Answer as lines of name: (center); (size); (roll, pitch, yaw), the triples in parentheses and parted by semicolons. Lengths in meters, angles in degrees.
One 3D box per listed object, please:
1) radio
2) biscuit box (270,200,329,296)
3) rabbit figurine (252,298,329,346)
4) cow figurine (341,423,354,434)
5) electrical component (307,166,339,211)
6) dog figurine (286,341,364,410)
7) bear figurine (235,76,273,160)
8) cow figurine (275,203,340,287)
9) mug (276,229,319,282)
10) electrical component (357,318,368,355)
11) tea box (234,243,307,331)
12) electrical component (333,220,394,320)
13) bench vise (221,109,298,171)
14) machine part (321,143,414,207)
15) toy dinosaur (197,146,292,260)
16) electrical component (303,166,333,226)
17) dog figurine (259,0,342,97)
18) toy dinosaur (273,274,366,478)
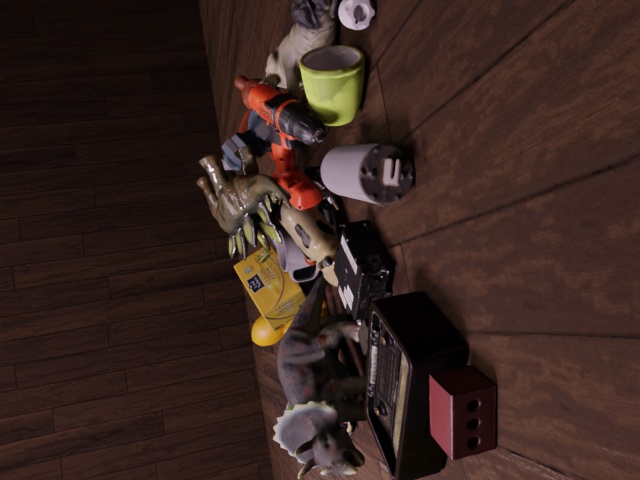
radio: (0.112, 0.187, 0.690); (0.131, 0.073, 0.229); (-119, 26, -54)
biscuit box: (-0.056, 0.015, 1.124); (0.202, 0.063, 0.059); (61, 171, -14)
rabbit figurine: (-0.066, 0.189, 1.188); (0.162, 0.173, 0.122); (90, 168, -45)
cow figurine: (0.022, 0.337, 1.137); (0.098, 0.068, 0.167); (113, 143, -54)
electrical component: (0.005, -0.090, 0.966); (0.045, 0.078, 0.102); (-55, 16, -11)
dog figurine: (-0.018, 0.269, 1.056); (0.219, 0.191, 0.108); (57, 162, 25)
bear figurine: (-0.158, -0.311, 1.368); (0.132, 0.120, 0.196); (126, 135, -75)
cow figurine: (-0.002, -0.003, 0.954); (0.195, 0.085, 0.127); (54, 168, 11)
mug: (-0.024, 0.026, 1.058); (0.081, 0.107, 0.109); (-175, 74, -75)
electrical component: (0.082, 0.159, 0.893); (0.063, 0.021, 0.094); (100, 158, -51)
tea box: (-0.101, 0.096, 1.129); (0.170, 0.098, 0.068); (48, 168, 43)
electrical component: (0.065, 0.054, 0.831); (0.134, 0.058, 0.115); (95, 162, -44)
bench vise: (-0.123, -0.229, 1.201); (0.223, 0.129, 0.241); (-51, 3, 19)
machine part: (0.059, -0.092, 0.731); (0.243, 0.079, 0.079); (-150, 53, -71)
toy dinosaur: (-0.139, -0.069, 0.989); (0.198, 0.105, 0.471); (67, 162, 1)
electrical component: (-0.007, -0.082, 1.055); (0.075, 0.048, 0.119); (-178, 82, -76)
dog figurine: (-0.028, -0.336, 0.890); (0.173, 0.121, 0.190); (41, 135, 40)
toy dinosaur: (-0.009, 0.228, 0.951); (0.131, 0.192, 0.405); (101, 155, -48)
